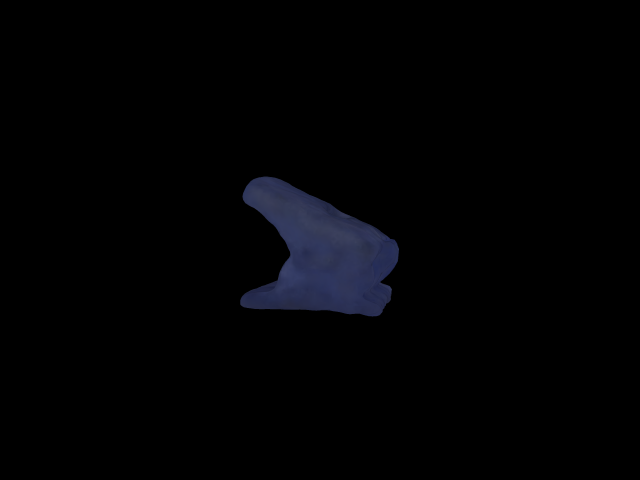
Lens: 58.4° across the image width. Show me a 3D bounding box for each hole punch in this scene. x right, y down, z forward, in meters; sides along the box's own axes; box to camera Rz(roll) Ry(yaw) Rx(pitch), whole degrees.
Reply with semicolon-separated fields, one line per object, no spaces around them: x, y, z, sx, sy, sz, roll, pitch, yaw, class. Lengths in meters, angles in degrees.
0.004;0.001;0.400;0.101;0.091;0.109;1;4;11;hole punch
